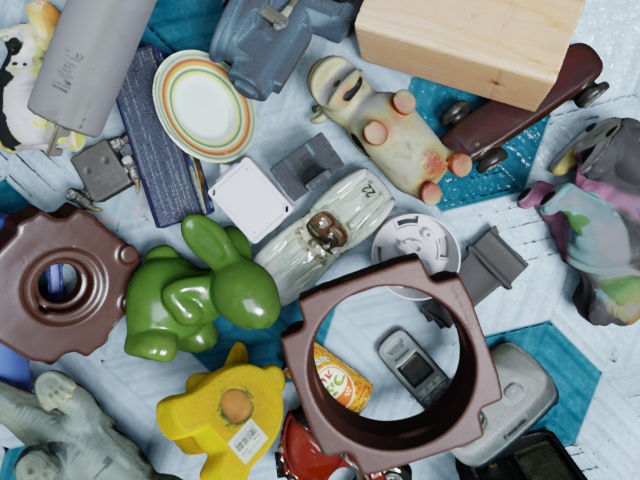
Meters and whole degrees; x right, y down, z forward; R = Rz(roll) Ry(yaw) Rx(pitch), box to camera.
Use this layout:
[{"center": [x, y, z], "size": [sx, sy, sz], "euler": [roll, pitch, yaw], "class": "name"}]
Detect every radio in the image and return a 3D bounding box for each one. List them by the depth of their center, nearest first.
[{"center": [0.232, 0.302, 0.587], "size": [0.131, 0.229, 0.073], "euler": [-13, 95, 6], "class": "radio"}]

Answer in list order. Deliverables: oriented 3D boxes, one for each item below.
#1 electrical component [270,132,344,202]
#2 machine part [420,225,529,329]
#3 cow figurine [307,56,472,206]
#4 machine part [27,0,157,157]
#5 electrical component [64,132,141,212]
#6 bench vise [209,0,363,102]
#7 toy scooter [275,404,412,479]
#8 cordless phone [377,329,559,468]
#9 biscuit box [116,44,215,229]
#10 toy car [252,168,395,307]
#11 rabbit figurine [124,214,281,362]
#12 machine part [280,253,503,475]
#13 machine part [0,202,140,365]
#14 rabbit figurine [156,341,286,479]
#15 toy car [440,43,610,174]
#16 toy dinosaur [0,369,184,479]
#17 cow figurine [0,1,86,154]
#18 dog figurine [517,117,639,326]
[{"center": [-0.015, -0.080, 0.601], "size": [0.075, 0.119, 0.047], "euler": [-36, 95, 6], "class": "electrical component"}, {"center": [0.184, 0.054, 0.656], "size": [0.139, 0.039, 0.084], "euler": [-42, 99, 2], "class": "machine part"}, {"center": [0.065, -0.129, 0.604], "size": [0.194, 0.127, 0.085], "euler": [40, 89, -19], "class": "cow figurine"}, {"center": [-0.231, -0.196, 0.548], "size": [0.079, 0.079, 0.243], "euler": [27, 98, -3], "class": "machine part"}, {"center": [-0.253, -0.078, 0.638], "size": [0.102, 0.045, 0.078], "euler": [-23, 97, 2], "class": "electrical component"}, {"center": [-0.074, -0.281, 0.583], "size": [0.240, 0.129, 0.223], "euler": [31, 92, -7], "class": "bench vise"}, {"center": [0.012, 0.291, 0.662], "size": [0.184, 0.075, 0.135], "euler": [37, 94, -8], "class": "toy scooter"}, {"center": [0.173, 0.161, 0.652], "size": [0.146, 0.088, 0.184], "euler": [-44, 77, 4], "class": "cordless phone"}, {"center": [-0.184, -0.118, 0.626], "size": [0.063, 0.059, 0.202], "euler": [-15, 96, 2], "class": "biscuit box"}, {"center": [-0.001, -0.002, 0.640], "size": [0.202, 0.056, 0.073], "euler": [-42, 95, 4], "class": "toy car"}, {"center": [-0.118, 0.056, 0.609], "size": [0.170, 0.121, 0.159], "euler": [-6, 77, 24], "class": "rabbit figurine"}, {"center": [0.073, 0.127, 0.579], "size": [0.201, 0.087, 0.201], "euler": [-20, 90, 4], "class": "machine part"}, {"center": [-0.289, 0.048, 0.594], "size": [0.179, 0.056, 0.179], "euler": [-9, 105, -39], "class": "machine part"}, {"center": [-0.119, 0.195, 0.623], "size": [0.122, 0.173, 0.162], "euler": [40, 50, -5], "class": "rabbit figurine"}, {"center": [0.233, -0.156, 0.626], "size": [0.202, 0.053, 0.089], "euler": [-36, 81, 4], "class": "toy car"}, {"center": [-0.258, 0.261, 0.613], "size": [0.405, 0.192, 0.131], "euler": [47, 56, 4], "class": "toy dinosaur"}, {"center": [-0.333, -0.185, 0.619], "size": [0.098, 0.068, 0.167], "euler": [-3, 95, 6], "class": "cow figurine"}, {"center": [0.347, -0.007, 0.618], "size": [0.219, 0.108, 0.191], "euler": [44, 91, -8], "class": "dog figurine"}]
